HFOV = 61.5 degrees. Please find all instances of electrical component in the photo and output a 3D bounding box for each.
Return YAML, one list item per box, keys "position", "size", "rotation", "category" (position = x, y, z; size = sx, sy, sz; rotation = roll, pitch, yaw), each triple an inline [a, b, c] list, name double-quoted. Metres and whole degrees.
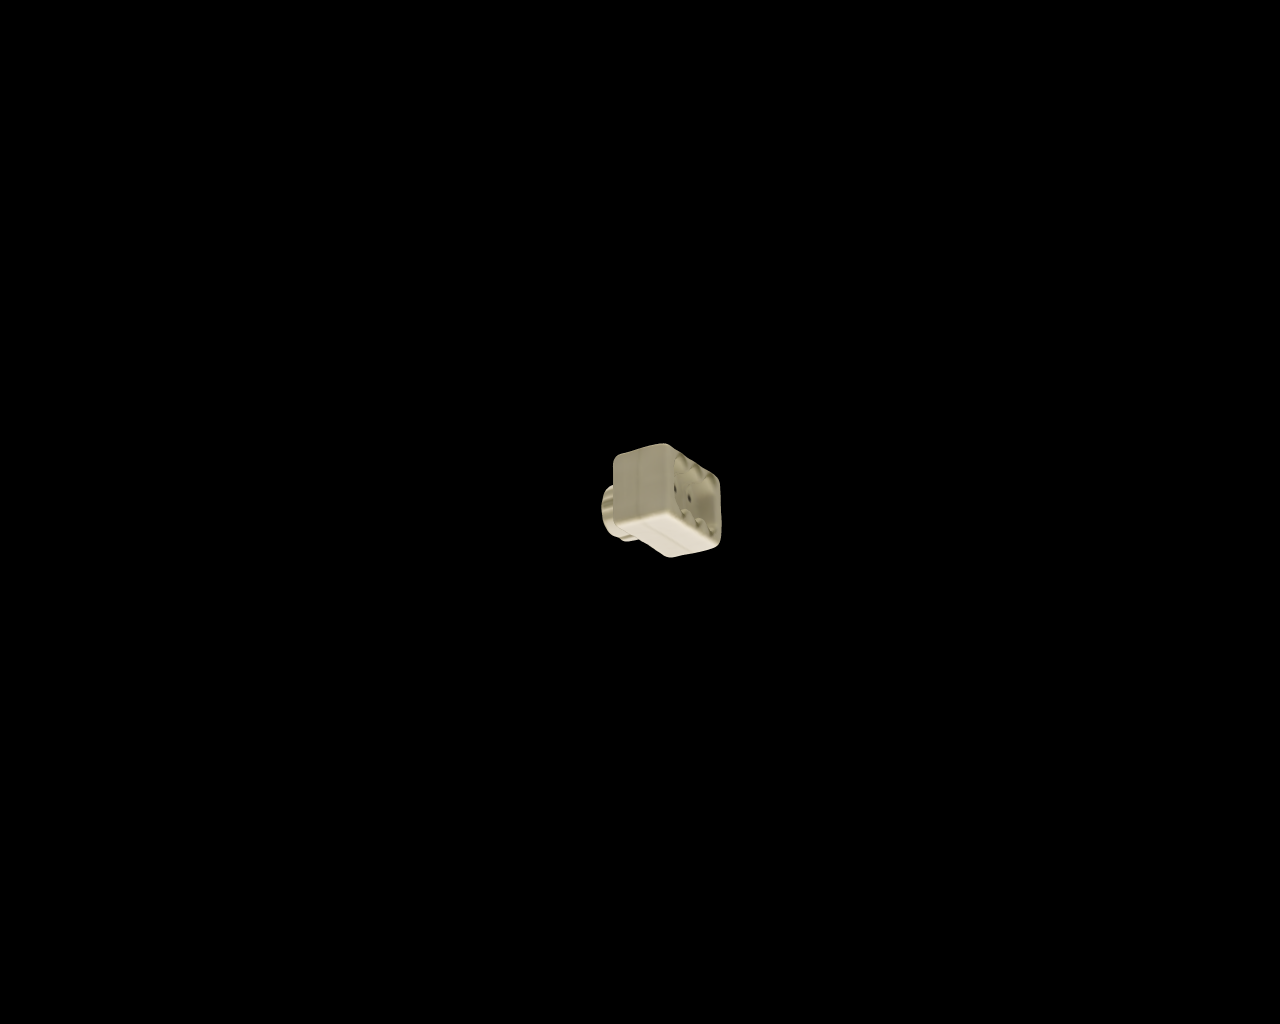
- position: [0.001, -0.003, 0.650]
  size: [0.076, 0.047, 0.065]
  rotation: [-13, -26, 29]
  category: "electrical component"
